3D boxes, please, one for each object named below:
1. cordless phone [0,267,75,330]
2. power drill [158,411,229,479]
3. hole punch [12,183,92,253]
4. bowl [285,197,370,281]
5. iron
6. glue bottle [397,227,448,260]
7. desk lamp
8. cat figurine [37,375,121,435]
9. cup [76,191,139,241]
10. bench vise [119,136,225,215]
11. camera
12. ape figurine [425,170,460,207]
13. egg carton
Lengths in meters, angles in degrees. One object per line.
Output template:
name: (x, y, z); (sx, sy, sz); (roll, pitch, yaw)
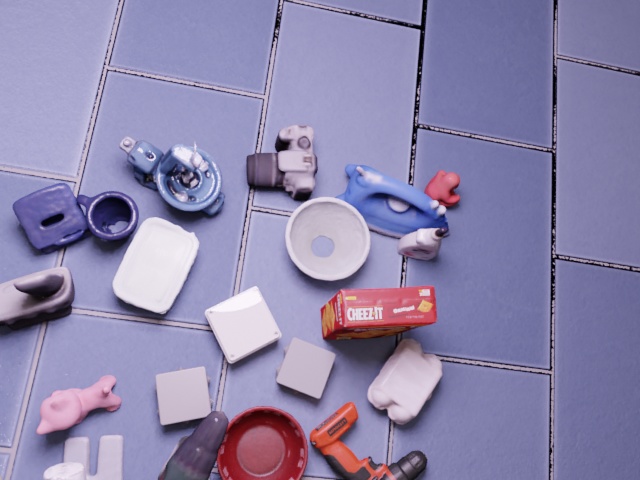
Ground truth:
cordless phone: (-0.501, 0.088, 0.962); (0.148, 0.185, 0.094); (-20, 80, -14)
power drill: (-0.219, 0.379, 0.928); (0.075, 0.208, 0.230); (29, 73, -1)
hole punch: (-0.483, -0.039, 1.046); (0.109, 0.091, 0.101); (-27, 82, -15)
bowl: (0.010, 0.004, 1.132); (0.167, 0.074, 0.167); (2, 76, -9)
iron: (0.164, -0.077, 1.144); (0.258, 0.141, 0.119); (21, 74, -4)
glue bottle: (0.210, 0.001, 1.116); (0.078, 0.173, 0.037); (10, 75, -7)
desk lamp: (-0.378, 0.419, 0.887); (0.118, 0.213, 0.203); (-1, 76, -10)
cat figurine: (-0.411, 0.277, 0.967); (0.128, 0.117, 0.067); (-21, 80, -14)
cup: (-0.390, -0.040, 1.061); (0.118, 0.095, 0.092); (27, 73, -2)
bench vise: (-0.274, -0.125, 1.038); (0.207, 0.219, 0.121); (12, 74, -7)
camera: (-0.078, -0.159, 1.143); (0.137, 0.100, 0.143); (-1, 76, -10)
ape figurine: (0.263, -0.113, 1.196); (0.076, 0.092, 0.078); (-6, 77, -11)
egg carton: (0.164, 0.271, 1.095); (0.107, 0.069, 0.150); (37, 73, 1)
